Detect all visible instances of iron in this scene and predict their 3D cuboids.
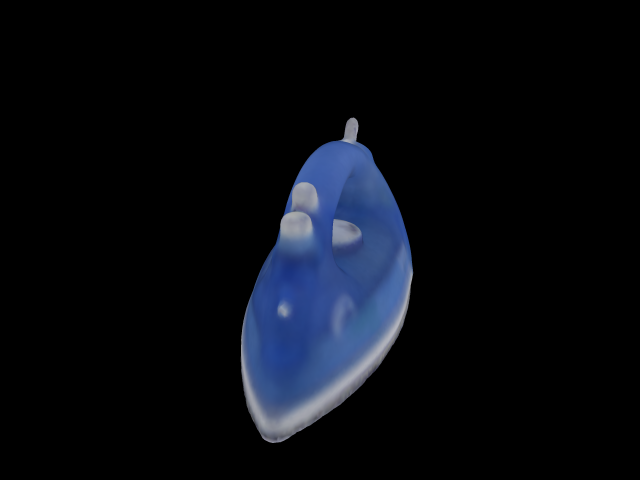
[{"bbox_3d":[0.004,0.001,0.400,0.118,0.141,0.258,4,20,11],"label":"iron"}]
